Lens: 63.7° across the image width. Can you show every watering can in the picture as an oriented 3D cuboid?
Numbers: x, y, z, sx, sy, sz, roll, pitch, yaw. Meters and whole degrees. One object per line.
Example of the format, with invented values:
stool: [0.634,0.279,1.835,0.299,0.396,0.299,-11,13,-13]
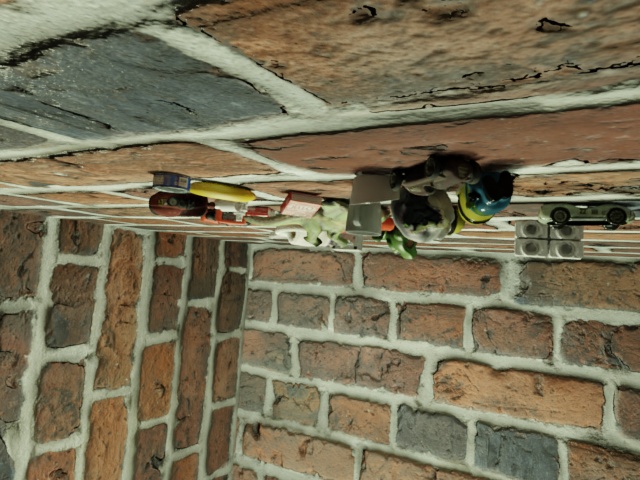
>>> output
watering can: [-0.062,-0.028,1.899,0.224,0.104,0.346,5,175,-17]

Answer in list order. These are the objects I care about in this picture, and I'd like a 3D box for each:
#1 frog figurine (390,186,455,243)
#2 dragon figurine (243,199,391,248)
frog figurine: [0.223,-0.061,1.110,0.138,0.121,0.160,36,-167,13]
dragon figurine: [0.004,-0.074,1.466,0.410,0.124,0.239,4,158,-18]
